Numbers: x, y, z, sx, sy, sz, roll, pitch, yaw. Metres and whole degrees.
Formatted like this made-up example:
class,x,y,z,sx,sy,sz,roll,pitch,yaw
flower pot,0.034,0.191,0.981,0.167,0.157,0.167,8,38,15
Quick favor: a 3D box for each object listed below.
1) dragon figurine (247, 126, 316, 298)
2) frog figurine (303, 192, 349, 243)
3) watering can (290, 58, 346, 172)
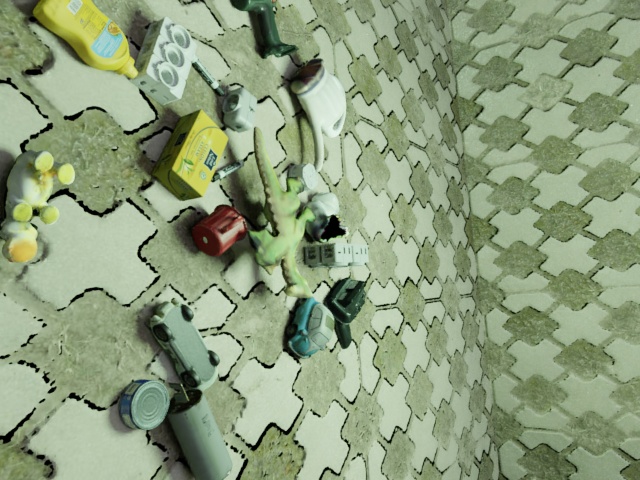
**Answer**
class,x,y,z,sx,sy,sz,roll,pitch,yaw
dragon figurine,-0.105,-0.039,1.195,0.248,0.121,0.404,-72,142,-59
frog figurine,0.004,-0.074,1.469,0.136,0.121,0.163,26,25,-43
watering can,-0.003,-0.382,1.504,0.220,0.103,0.356,51,43,-36
